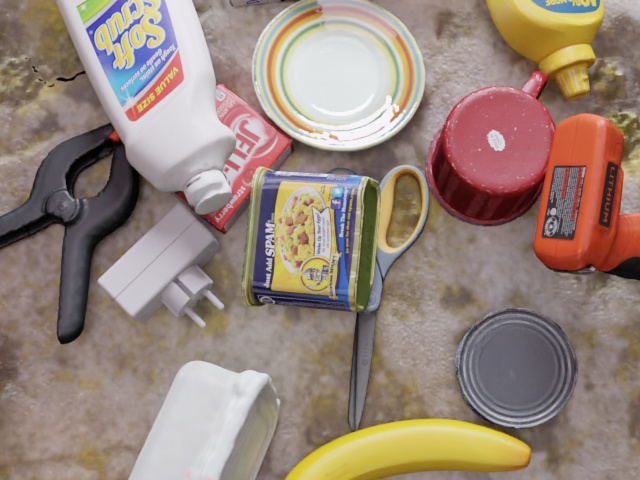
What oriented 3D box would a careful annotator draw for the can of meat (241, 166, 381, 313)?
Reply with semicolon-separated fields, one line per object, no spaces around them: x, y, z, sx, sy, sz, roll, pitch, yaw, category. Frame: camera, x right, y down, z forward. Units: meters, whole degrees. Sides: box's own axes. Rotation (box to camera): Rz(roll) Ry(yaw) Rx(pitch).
-0.005;0.001;0.768;0.084;0.057;0.102;4;87;17;can of meat

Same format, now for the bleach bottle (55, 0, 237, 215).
-0.121;-0.135;0.785;0.102;0.068;0.251;-27;71;0;bleach bottle

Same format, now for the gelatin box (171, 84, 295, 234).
-0.074;-0.061;0.808;0.073;0.030;0.089;38;83;7;gelatin box

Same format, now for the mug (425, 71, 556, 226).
0.133;-0.072;0.779;0.093;0.081;0.117;34;83;7;mug

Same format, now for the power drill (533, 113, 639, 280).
0.247;-0.030;0.744;0.187;0.057;0.184;13;85;-24;power drill

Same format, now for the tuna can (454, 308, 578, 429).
0.141;0.093;0.774;0.086;0.034;0.086;0;80;1;tuna can

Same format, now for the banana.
0.048;0.163;0.757;0.197;0.037;0.070;-20;62;-7;banana

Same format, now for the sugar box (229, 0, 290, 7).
0.011;-0.240;0.831;0.176;0.048;0.093;-6;80;4;sugar box

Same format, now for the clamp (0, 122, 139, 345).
-0.200;-0.020;0.800;0.120;0.039;0.171;25;75;1;clamp

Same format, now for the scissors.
0.020;0.031;0.797;0.096;0.016;0.201;21;81;6;scissors

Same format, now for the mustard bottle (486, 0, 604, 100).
0.165;-0.197;0.806;0.096;0.058;0.191;-10;79;-33;mustard bottle
